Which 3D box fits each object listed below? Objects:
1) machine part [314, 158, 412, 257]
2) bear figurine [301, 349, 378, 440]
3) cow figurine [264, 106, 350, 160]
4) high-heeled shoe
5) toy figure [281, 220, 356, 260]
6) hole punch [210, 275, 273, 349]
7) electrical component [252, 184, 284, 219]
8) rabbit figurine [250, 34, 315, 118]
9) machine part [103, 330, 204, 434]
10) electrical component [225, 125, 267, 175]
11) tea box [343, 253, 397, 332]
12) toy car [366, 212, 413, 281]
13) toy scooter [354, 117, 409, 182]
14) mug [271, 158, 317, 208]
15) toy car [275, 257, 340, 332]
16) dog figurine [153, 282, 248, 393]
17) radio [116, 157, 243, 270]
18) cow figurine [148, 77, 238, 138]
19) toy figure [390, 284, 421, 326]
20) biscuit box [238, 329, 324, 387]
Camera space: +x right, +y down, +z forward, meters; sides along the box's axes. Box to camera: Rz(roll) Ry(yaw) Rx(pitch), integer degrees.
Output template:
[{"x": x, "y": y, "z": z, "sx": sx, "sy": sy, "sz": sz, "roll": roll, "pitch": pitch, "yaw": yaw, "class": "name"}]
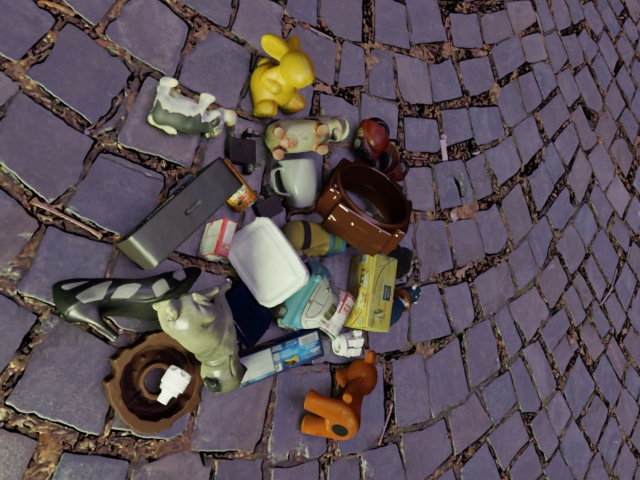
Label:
[{"x": 0.101, "y": -0.077, "z": 1.187, "sx": 0.201, "sy": 0.087, "sz": 0.201, "roll": 31, "pitch": 39, "yaw": -7, "class": "machine part"}, {"x": 0.050, "y": 0.322, "z": 1.155, "sx": 0.132, "sy": 0.120, "sz": 0.196, "roll": 13, "pitch": 39, "yaw": 9, "class": "bear figurine"}, {"x": -0.027, "y": -0.234, "z": 1.174, "sx": 0.195, "sy": 0.127, "sz": 0.085, "roll": -11, "pitch": 121, "yaw": -18, "class": "cow figurine"}, {"x": -0.340, "y": 0.080, "z": 0.962, "sx": 0.145, "sy": 0.086, "sz": 0.249, "roll": 39, "pitch": 40, "yaw": 11, "class": "high-heeled shoe"}, {"x": -0.004, "y": -0.003, "z": 1.173, "sx": 0.180, "sy": 0.082, "sz": 0.089, "roll": -8, "pitch": 77, "yaw": -29, "class": "toy figure"}, {"x": -0.153, "y": 0.144, "z": 1.050, "sx": 0.116, "sy": 0.092, "sz": 0.142, "roll": -43, "pitch": 103, "yaw": -34, "class": "hole punch"}, {"x": -0.109, "y": -0.069, "z": 1.145, "sx": 0.063, "sy": 0.021, "sz": 0.094, "roll": -29, "pitch": 99, "yaw": -34, "class": "electrical component"}, {"x": -0.065, "y": -0.347, "z": 1.125, "sx": 0.122, "sy": 0.173, "sz": 0.162, "roll": -5, "pitch": 91, "yaw": -30, "class": "rabbit figurine"}, {"x": -0.294, "y": 0.249, "z": 0.959, "sx": 0.179, "sy": 0.056, "sz": 0.179, "roll": 4, "pitch": 82, "yaw": -33, "class": "machine part"}, {"x": -0.156, "y": -0.188, "z": 1.118, "sx": 0.078, "sy": 0.045, "sz": 0.102, "roll": 10, "pitch": 77, "yaw": -34, "class": "electrical component"}, {"x": 0.113, "y": 0.120, "z": 1.221, "sx": 0.068, "sy": 0.098, "sz": 0.169, "roll": 16, "pitch": 76, "yaw": -30, "class": "tea box"}, {"x": 0.154, "y": 0.016, "z": 1.290, "sx": 0.201, "sy": 0.056, "sz": 0.073, "roll": 47, "pitch": 55, "yaw": -21, "class": "toy car"}, {"x": 0.137, "y": -0.196, "z": 1.298, "sx": 0.135, "sy": 0.075, "sz": 0.183, "roll": -49, "pitch": 114, "yaw": -27, "class": "toy scooter"}, {"x": -0.052, "y": -0.121, "z": 1.157, "sx": 0.109, "sy": 0.081, "sz": 0.107, "roll": -15, "pitch": 101, "yaw": -39, "class": "mug"}, {"x": -0.015, "y": 0.124, "z": 1.109, "sx": 0.161, "sy": 0.103, "sz": 0.109, "roll": -60, "pitch": 152, "yaw": -14, "class": "toy car"}, {"x": -0.195, "y": 0.179, "z": 0.909, "sx": 0.172, "sy": 0.121, "sz": 0.190, "roll": -10, "pitch": 84, "yaw": -65, "class": "dog figurine"}, {"x": -0.257, "y": -0.046, "z": 0.979, "sx": 0.073, "sy": 0.131, "sz": 0.229, "roll": 52, "pitch": 60, "yaw": -16, "class": "radio"}, {"x": -0.245, "y": -0.241, "z": 1.052, "sx": 0.167, "sy": 0.068, "sz": 0.098, "roll": 19, "pitch": 79, "yaw": -27, "class": "cow figurine"}, {"x": 0.186, "y": 0.154, "z": 1.289, "sx": 0.058, "sy": 0.064, "sz": 0.154, "roll": 40, "pitch": 51, "yaw": 20, "class": "toy figure"}, {"x": -0.090, "y": 0.235, "z": 1.091, "sx": 0.202, "sy": 0.063, "sz": 0.059, "roll": -13, "pitch": 90, "yaw": -35, "class": "biscuit box"}]
